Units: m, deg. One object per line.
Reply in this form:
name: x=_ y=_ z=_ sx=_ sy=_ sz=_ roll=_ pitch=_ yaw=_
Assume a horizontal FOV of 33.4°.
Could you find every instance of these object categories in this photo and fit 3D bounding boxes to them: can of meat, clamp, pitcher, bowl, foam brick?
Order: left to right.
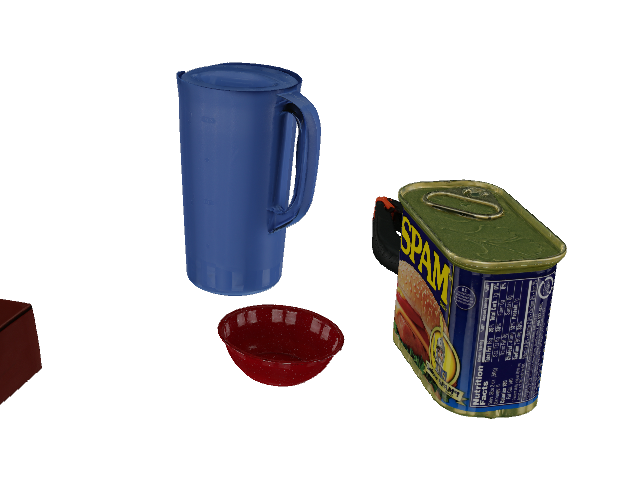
foam brick: x=-0.233 y=0.079 z=0.714 sx=0.053 sy=0.051 sz=0.078 roll=8 pitch=29 yaw=23
pitcher: x=-0.083 y=-0.065 z=1.159 sx=0.145 sy=0.243 sz=0.149 roll=0 pitch=22 yaw=-9
bowl: x=-0.052 y=0.140 z=1.362 sx=0.162 sy=0.055 sz=0.162 roll=5 pitch=22 yaw=-2
clamp: x=0.110 y=0.019 z=0.962 sx=0.120 sy=0.039 sz=0.171 roll=-7 pitch=46 yaw=-27
can of meat: x=0.073 y=0.027 z=0.523 sx=0.057 sy=0.084 sz=0.102 roll=-4 pitch=24 yaw=-14
